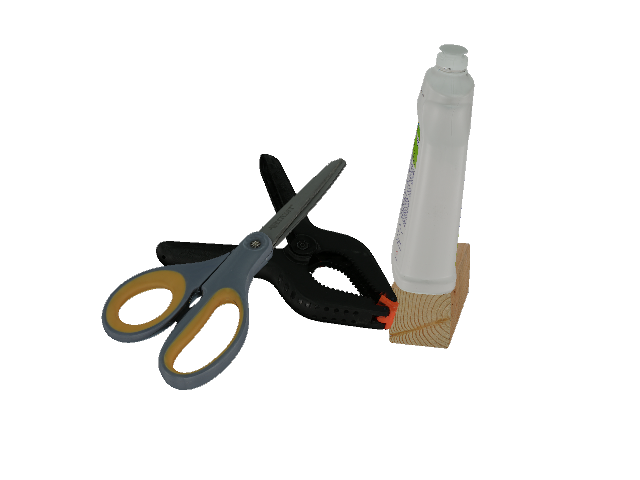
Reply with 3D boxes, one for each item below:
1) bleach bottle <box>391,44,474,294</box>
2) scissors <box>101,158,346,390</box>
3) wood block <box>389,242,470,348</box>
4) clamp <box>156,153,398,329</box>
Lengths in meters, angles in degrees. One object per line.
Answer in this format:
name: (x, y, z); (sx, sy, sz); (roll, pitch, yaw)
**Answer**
bleach bottle: (0.120, -0.075, 1.101); (0.068, 0.251, 0.102); (4, 30, -3)
scissors: (-0.060, 0.007, 0.653); (0.096, 0.016, 0.201); (12, 47, 15)
wood block: (0.169, 0.077, 1.627); (0.091, 0.090, 0.205); (5, 21, 14)
clamp: (-0.029, 0.019, 0.945); (0.210, 0.036, 0.164); (38, 54, 21)
